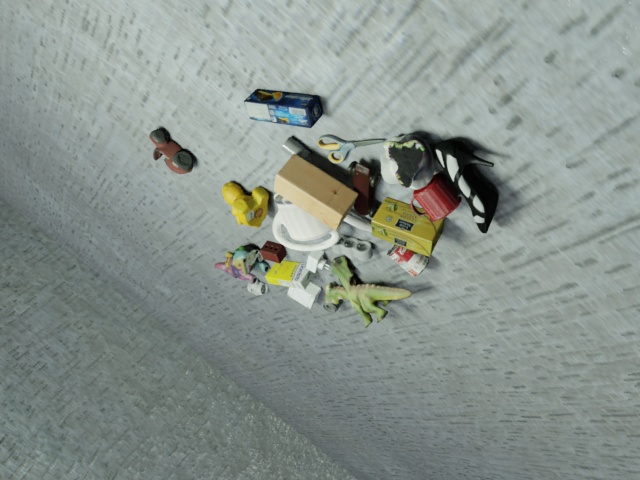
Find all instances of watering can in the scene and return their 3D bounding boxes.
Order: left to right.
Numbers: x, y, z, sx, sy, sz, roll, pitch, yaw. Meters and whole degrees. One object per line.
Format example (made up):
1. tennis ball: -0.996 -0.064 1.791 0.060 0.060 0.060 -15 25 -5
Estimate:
1. watering can: 0.005 -0.076 1.510 0.346 0.221 0.106 -12 26 23

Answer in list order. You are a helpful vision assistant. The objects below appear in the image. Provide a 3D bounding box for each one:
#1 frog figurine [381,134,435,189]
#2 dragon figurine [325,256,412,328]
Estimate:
1. frog figurine: 0.205 -0.179 1.217 0.122 0.138 0.159 -44 -7 3
2. dragon figurine: 0.126 0.152 1.694 0.124 0.243 0.403 -44 -2 -34
